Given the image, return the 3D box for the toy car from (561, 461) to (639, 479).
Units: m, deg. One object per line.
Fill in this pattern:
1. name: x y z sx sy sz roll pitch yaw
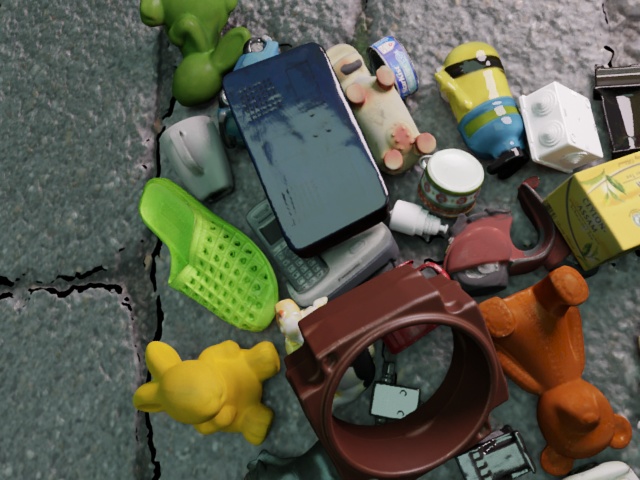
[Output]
1. toy car: 0.250 0.302 0.574 0.202 0.056 0.073 -26 72 3

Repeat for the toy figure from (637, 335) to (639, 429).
1. toy figure: 0.388 0.147 0.588 0.058 0.064 0.154 13 81 -24

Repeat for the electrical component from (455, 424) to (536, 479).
1. electrical component: 0.171 0.251 0.596 0.119 0.074 0.048 -24 74 7

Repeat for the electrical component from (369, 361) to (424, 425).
1. electrical component: 0.094 0.197 0.652 0.063 0.021 0.094 6 75 13

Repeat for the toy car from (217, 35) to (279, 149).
1. toy car: -0.075 -0.198 0.755 0.103 0.109 0.161 20 72 4

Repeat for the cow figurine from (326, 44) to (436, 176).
1. cow figurine: 0.067 -0.174 0.716 0.085 0.127 0.195 -32 87 -5

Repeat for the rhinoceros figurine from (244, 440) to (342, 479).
1. rhinoceros figurine: -0.037 0.294 0.626 0.190 0.073 0.112 -29 73 2

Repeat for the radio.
1. radio: -0.014 -0.106 0.634 0.131 0.073 0.229 -24 80 2

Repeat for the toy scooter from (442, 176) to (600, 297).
1. toy scooter: 0.232 -0.008 0.652 0.184 0.075 0.135 -10 73 6

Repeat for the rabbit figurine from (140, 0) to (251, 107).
1. rabbit figurine: -0.174 -0.285 0.806 0.159 0.121 0.170 -2 93 4

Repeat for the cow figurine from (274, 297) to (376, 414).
1. cow figurine: 0.012 0.123 0.619 0.098 0.167 0.068 -25 38 -3

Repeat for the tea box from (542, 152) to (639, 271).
1. tea box: 0.355 -0.042 0.608 0.170 0.068 0.098 -19 71 -21

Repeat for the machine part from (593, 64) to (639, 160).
1. machine part: 0.389 -0.162 0.682 0.084 0.039 0.139 5 75 7

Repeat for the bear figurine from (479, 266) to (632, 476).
1. bear figurine: 0.254 0.145 0.577 0.120 0.131 0.196 -22 70 4

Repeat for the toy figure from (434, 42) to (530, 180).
1. toy figure: 0.215 -0.170 0.696 0.089 0.082 0.180 -25 70 8

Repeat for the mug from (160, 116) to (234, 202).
1. mug: -0.166 -0.110 0.747 0.081 0.109 0.107 -28 86 1

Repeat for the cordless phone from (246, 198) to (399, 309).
1. cordless phone: -0.001 -0.003 0.695 0.146 0.088 0.184 -39 67 0

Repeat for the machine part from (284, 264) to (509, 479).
1. machine part: 0.081 0.145 0.557 0.201 0.087 0.200 -28 113 -7

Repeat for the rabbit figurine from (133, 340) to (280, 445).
1. rabbit figurine: -0.134 0.167 0.628 0.162 0.173 0.122 13 82 10
